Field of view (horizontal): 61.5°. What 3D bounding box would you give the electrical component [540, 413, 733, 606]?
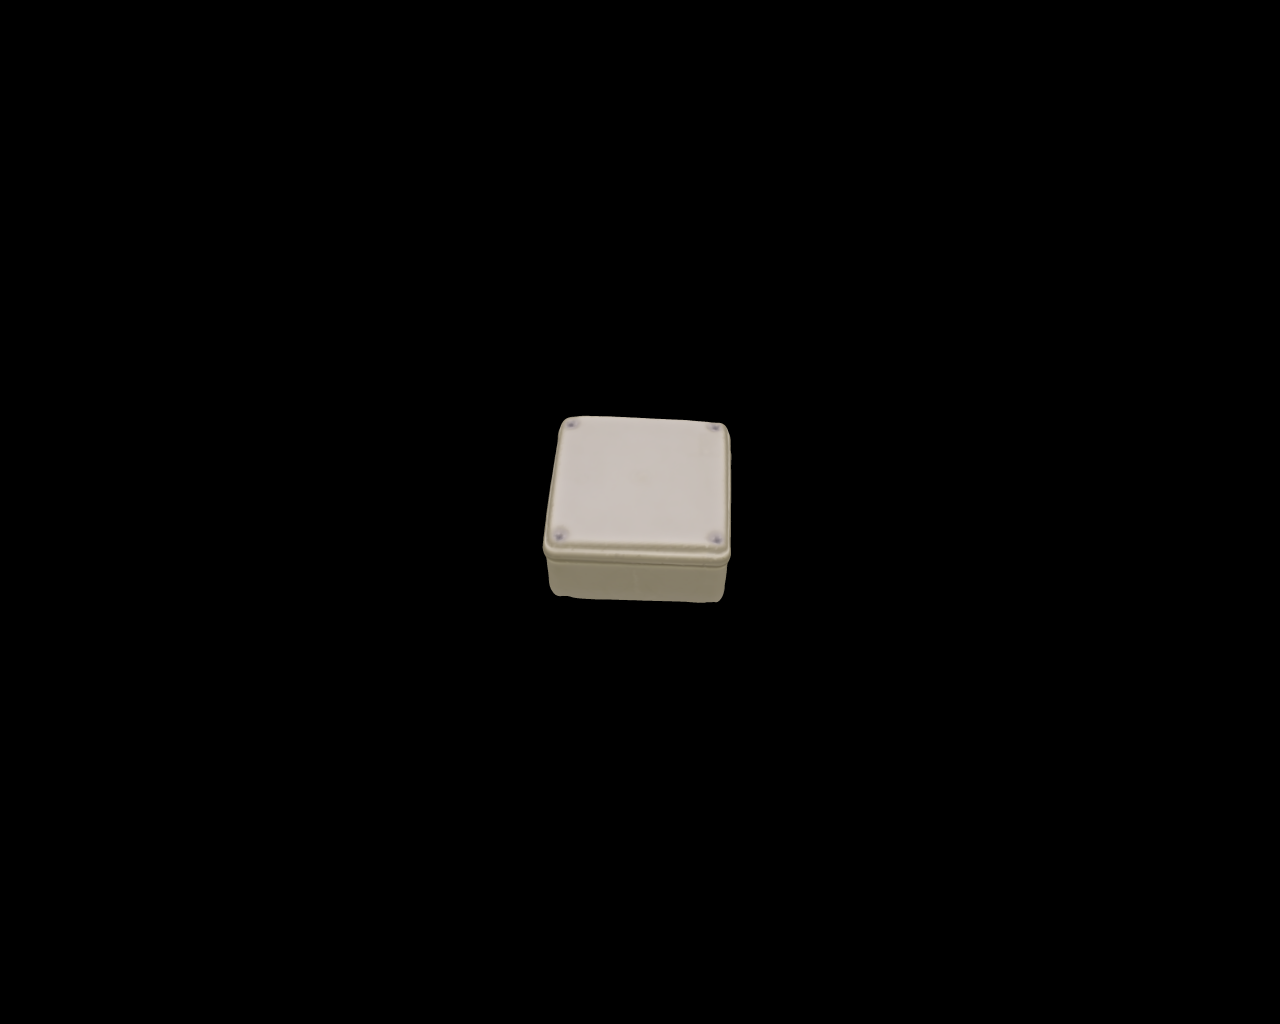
[{"bbox_3d":[0.001,-0.003,0.650,0.109,0.109,0.056,2,-40,2],"label":"electrical component"}]
